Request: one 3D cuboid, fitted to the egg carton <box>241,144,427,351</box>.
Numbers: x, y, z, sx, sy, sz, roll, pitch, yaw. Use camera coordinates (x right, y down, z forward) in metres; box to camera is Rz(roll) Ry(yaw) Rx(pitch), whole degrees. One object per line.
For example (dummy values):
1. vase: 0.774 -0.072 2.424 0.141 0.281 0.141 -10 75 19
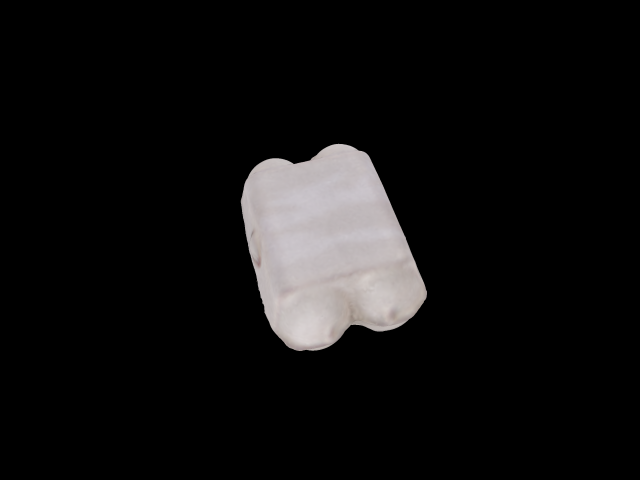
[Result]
1. egg carton: 0.004 0.001 0.400 0.107 0.069 0.150 -14 58 -9
